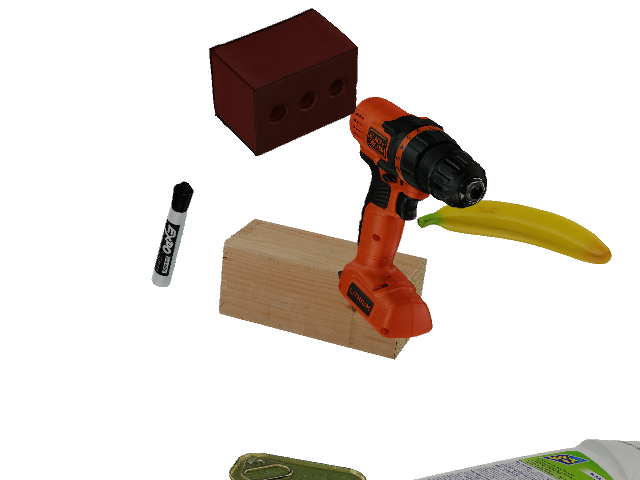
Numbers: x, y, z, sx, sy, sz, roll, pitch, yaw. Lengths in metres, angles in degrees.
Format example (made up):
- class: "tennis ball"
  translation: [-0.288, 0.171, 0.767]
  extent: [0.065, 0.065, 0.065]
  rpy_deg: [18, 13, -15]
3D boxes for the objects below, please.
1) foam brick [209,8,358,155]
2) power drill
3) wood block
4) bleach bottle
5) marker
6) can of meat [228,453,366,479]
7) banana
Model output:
- class: "foam brick"
  translation: [-0.022, -0.097, 0.654]
  extent: [0.078, 0.053, 0.051]
  rpy_deg: [-27, 51, -24]
- class: "power drill"
  translation: [0.074, -0.014, 0.919]
  extent: [0.057, 0.188, 0.185]
  rpy_deg: [-3, 26, -24]
- class: "wood block"
  translation: [0.001, 0.051, 1.177]
  extent: [0.206, 0.091, 0.090]
  rpy_deg: [14, 23, 17]
- class: "bleach bottle"
  translation: [0.132, 0.164, 0.618]
  extent: [0.250, 0.068, 0.103]
  rpy_deg: [-7, 19, -28]
- class: "marker"
  translation: [-0.143, -0.006, 1.031]
  extent: [0.020, 0.121, 0.020]
  rpy_deg: [13, 35, -9]
- class: "can of meat"
  translation: [-0.021, 0.217, 0.813]
  extent: [0.102, 0.084, 0.057]
  rpy_deg: [8, 14, 10]
- class: "banana"
  translation: [0.203, -0.010, 1.101]
  extent: [0.198, 0.037, 0.069]
  rpy_deg: [10, 37, 21]
